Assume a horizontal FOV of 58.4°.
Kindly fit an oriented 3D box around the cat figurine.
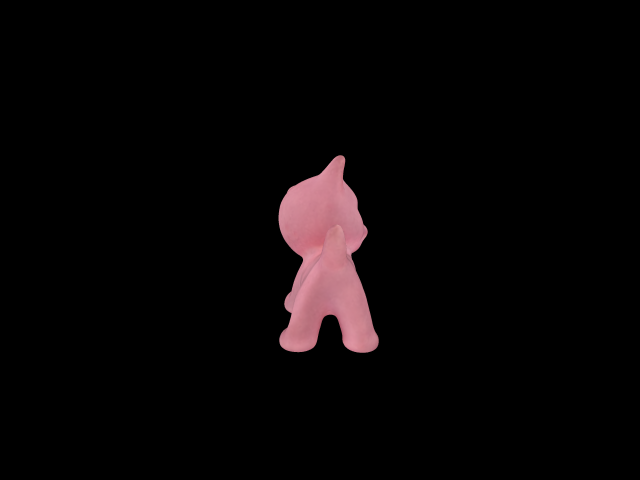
[{"bbox_3d":[0.004,0.001,0.400,0.067,0.118,0.127,-1,15,-4],"label":"cat figurine"}]
